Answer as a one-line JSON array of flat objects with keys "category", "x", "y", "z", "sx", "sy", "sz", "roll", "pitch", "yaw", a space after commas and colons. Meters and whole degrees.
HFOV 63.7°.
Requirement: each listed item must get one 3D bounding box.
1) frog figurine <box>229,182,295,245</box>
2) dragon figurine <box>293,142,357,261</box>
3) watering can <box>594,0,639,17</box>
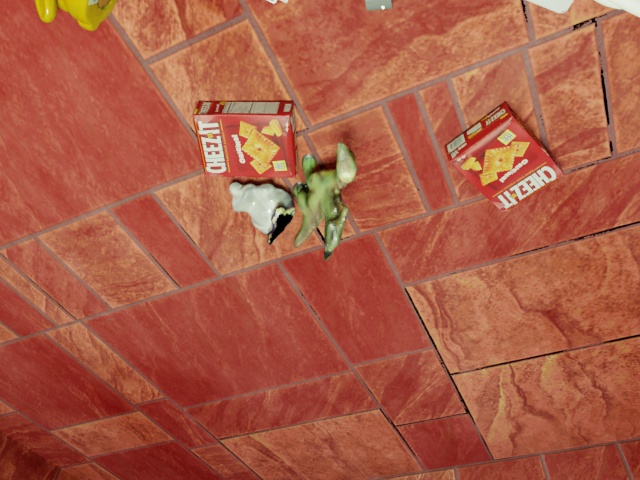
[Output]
[{"category": "frog figurine", "x": -0.145, "y": -0.087, "z": 1.261, "sx": 0.161, "sy": 0.124, "sz": 0.134, "roll": 38, "pitch": 151, "yaw": 20}, {"category": "dragon figurine", "x": 0.004, "y": -0.059, "z": 1.170, "sx": 0.122, "sy": 0.249, "sz": 0.401, "roll": 10, "pitch": 129, "yaw": -11}, {"category": "watering can", "x": 0.437, "y": -0.460, "z": 0.809, "sx": 0.346, "sy": 0.229, "sz": 0.102, "roll": 21, "pitch": 147, "yaw": -14}]
